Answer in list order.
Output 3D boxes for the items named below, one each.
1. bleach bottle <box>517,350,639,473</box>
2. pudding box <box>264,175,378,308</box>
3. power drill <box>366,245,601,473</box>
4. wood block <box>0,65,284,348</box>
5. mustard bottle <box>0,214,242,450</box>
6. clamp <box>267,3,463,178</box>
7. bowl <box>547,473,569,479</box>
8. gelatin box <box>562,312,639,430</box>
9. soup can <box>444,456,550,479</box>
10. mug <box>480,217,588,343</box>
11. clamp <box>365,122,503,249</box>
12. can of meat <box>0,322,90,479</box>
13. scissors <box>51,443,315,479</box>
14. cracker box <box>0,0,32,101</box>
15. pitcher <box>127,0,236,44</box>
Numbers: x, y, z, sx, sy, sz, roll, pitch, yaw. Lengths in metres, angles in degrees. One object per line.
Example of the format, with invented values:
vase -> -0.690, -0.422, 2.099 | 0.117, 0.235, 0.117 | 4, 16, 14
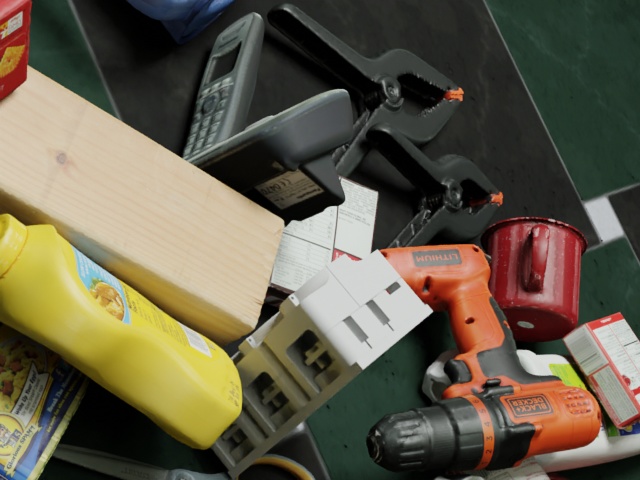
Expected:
bleach bottle -> 0.250, 0.143, 0.943 | 0.250, 0.068, 0.102 | 1, 63, -42
pudding box -> -0.005, 0.001, 0.815 | 0.089, 0.039, 0.113 | 22, 62, -28
power drill -> 0.096, 0.088, 0.799 | 0.184, 0.057, 0.188 | -2, 47, -25
wood block -> -0.137, -0.013, 0.688 | 0.205, 0.090, 0.090 | 32, 52, -23
mustard bottle -> -0.132, 0.044, 0.611 | 0.191, 0.058, 0.096 | 42, 3, -31
clamp -> 0.045, -0.133, 0.932 | 0.209, 0.036, 0.164 | -16, 87, -43
bowl -> 0.213, 0.261, 0.855 | 0.161, 0.055, 0.162 | 18, 58, -31
gelatin box -> 0.251, 0.109, 0.897 | 0.073, 0.030, 0.089 | -8, 63, -52
soup can -> 0.147, 0.203, 0.801 | 0.068, 0.069, 0.102 | -2, 48, -40
mug -> 0.183, 0.032, 0.914 | 0.093, 0.117, 0.081 | 7, 63, 5
clamp -> 0.100, -0.027, 0.918 | 0.171, 0.039, 0.120 | 12, 80, -43
can of meat -> -0.190, 0.092, 0.611 | 0.084, 0.058, 0.102 | 40, 45, -18
scissors -> -0.082, 0.176, 0.684 | 0.201, 0.016, 0.096 | 8, 61, -36
cracker box -> -0.291, -0.116, 0.573 | 0.214, 0.072, 0.164 | 29, 47, 10
pitcher -> -0.144, -0.271, 0.792 | 0.243, 0.149, 0.145 | 45, 86, -7
